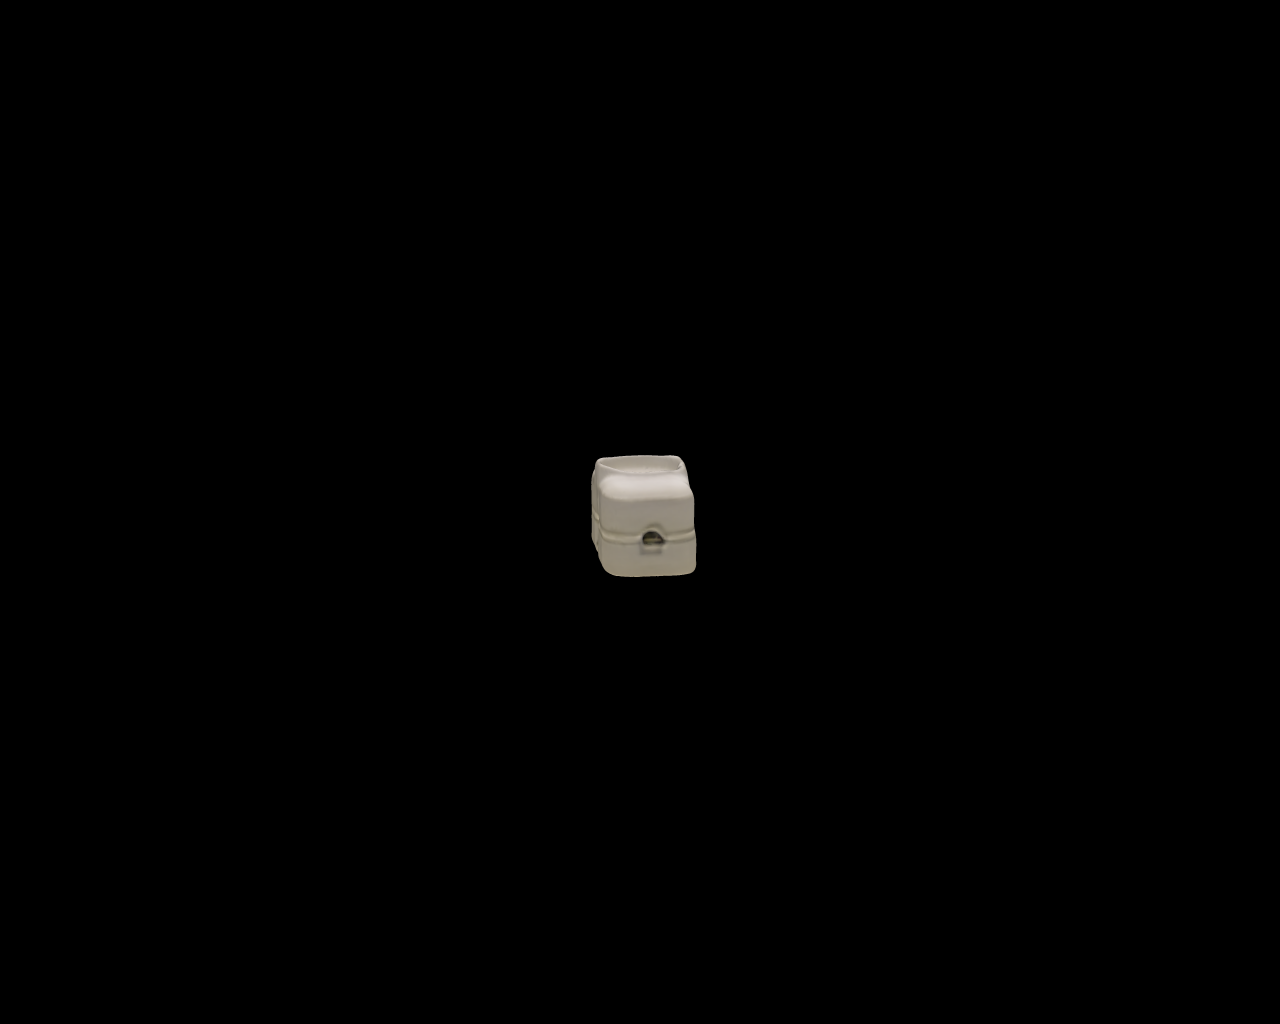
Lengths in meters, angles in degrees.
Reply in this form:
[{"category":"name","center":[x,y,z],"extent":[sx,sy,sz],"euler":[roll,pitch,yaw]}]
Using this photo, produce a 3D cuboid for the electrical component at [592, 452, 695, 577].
[{"category":"electrical component","center":[0.001,-0.003,0.650],"extent":[0.054,0.059,0.095],"euler":[-2,14,-7]}]
